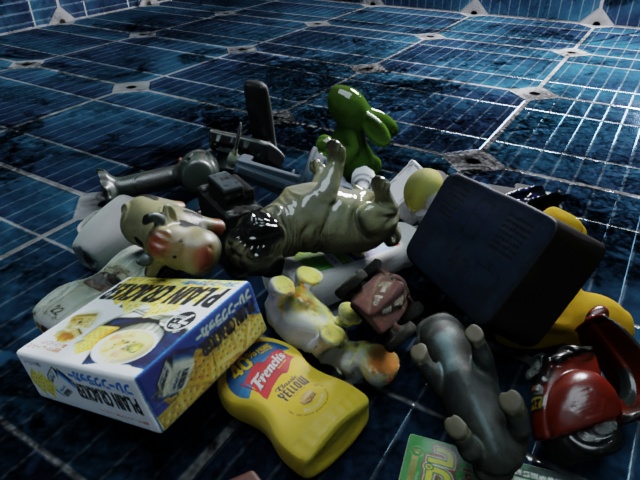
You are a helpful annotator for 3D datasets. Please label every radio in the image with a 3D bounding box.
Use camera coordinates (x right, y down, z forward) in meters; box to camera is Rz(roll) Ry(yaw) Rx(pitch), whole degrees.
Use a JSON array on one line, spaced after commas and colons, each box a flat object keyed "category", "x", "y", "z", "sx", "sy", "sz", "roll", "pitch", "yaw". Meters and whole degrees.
[{"category": "radio", "x": 0.192, "y": 0.013, "z": 0.614, "sx": 0.073, "sy": 0.131, "sz": 0.230, "roll": 26, "pitch": 11, "yaw": -19}]

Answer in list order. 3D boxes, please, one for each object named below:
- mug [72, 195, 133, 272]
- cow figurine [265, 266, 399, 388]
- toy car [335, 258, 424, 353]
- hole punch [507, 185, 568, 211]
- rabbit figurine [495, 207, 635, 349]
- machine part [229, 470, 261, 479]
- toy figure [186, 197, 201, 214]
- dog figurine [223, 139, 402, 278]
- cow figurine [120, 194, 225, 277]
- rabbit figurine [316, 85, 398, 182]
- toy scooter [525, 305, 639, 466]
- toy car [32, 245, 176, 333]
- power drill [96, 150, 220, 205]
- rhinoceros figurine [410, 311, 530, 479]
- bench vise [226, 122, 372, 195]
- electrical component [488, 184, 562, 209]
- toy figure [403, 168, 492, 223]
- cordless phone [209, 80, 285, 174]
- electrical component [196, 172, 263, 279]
[{"category": "mug", "x": -0.317, "y": -0.009, "z": 0.796, "sx": 0.110, "sy": 0.080, "sz": 0.107, "roll": 20, "pitch": 46, "yaw": 19}, {"category": "cow figurine", "x": 0.007, "y": 0.114, "z": 0.600, "sx": 0.167, "sy": 0.098, "sz": 0.068, "roll": 42, "pitch": 43, "yaw": 22}, {"category": "toy car", "x": 0.074, "y": 0.065, "z": 0.604, "sx": 0.089, "sy": 0.053, "sz": 0.202, "roll": 50, "pitch": 11, "yaw": 8}, {"category": "hole punch", "x": 0.275, "y": -0.020, "z": 0.772, "sx": 0.142, "sy": 0.115, "sz": 0.092, "roll": -15, "pitch": 27, "yaw": -21}, {"category": "rabbit figurine", "x": 0.284, "y": 0.064, "z": 0.640, "sx": 0.162, "sy": 0.121, "sz": 0.173, "roll": -23, "pitch": 55, "yaw": -26}, {"category": "machine part", "x": -0.053, "y": 0.274, "z": 0.344, "sx": 0.201, "sy": 0.087, "sz": 0.201, "roll": -20, "pitch": 37, "yaw": -29}, {"category": "toy figure", "x": -0.211, "y": -0.040, "z": 0.859, "sx": 0.154, "sy": 0.064, "sz": 0.058, "roll": -13, "pitch": 70, "yaw": -10}, {"category": "dog figurine", "x": -0.004, "y": -0.002, "z": 0.667, "sx": 0.172, "sy": 0.121, "sz": 0.190, "roll": 37, "pitch": 70, "yaw": 4}, {"category": "cow figurine", "x": -0.188, "y": -0.008, "z": 0.668, "sx": 0.127, "sy": 0.085, "sz": 0.195, "roll": 11, "pitch": 9, "yaw": -46}, {"category": "rabbit figurine", "x": 0.058, "y": -0.196, "z": 0.991, "sx": 0.159, "sy": 0.170, "sz": 0.121, "roll": 9, "pitch": 35, "yaw": 17}, {"category": "toy scooter", "x": 0.273, "y": 0.135, "z": 0.531, "sx": 0.184, "sy": 0.075, "sz": 0.135, "roll": -9, "pitch": 65, "yaw": -20}, {"category": "toy car", "x": -0.271, "y": 0.061, "z": 0.705, "sx": 0.074, "sy": 0.056, "sz": 0.202, "roll": 19, "pitch": 38, "yaw": 28}, {"category": "power drill", "x": -0.277, "y": -0.107, "z": 0.941, "sx": 0.207, "sy": 0.085, "sz": 0.232, "roll": -10, "pitch": 16, "yaw": -19}, {"category": "rhinoceros figurine", "x": 0.144, "y": 0.137, "z": 0.528, "sx": 0.073, "sy": 0.112, "sz": 0.190, "roll": -30, "pitch": 34, "yaw": 8}, {"category": "bench vise", "x": -0.038, "y": -0.086, "z": 0.852, "sx": 0.241, "sy": 0.128, "sz": 0.224, "roll": 19, "pitch": 27, "yaw": -1}, {"category": "electrical component", "x": 0.331, "y": -0.056, "z": 0.879, "sx": 0.119, "sy": 0.047, "sz": 0.075, "roll": 8, "pitch": 33, "yaw": 15}, {"category": "toy figure", "x": 0.208, "y": -0.057, "z": 0.819, "sx": 0.180, "sy": 0.082, "sz": 0.089, "roll": 3, "pitch": 31, "yaw": -30}, {"category": "cordless phone", "x": -0.147, "y": -0.214, "z": 1.013, "sx": 0.147, "sy": 0.184, "sz": 0.089, "roll": 18, "pitch": 42, "yaw": 26}, {"category": "electrical component", "x": -0.127, "y": -0.027, "z": 0.768, "sx": 0.058, "sy": 0.134, "sz": 0.115, "roll": -20, "pitch": 35, "yaw": -28}]
